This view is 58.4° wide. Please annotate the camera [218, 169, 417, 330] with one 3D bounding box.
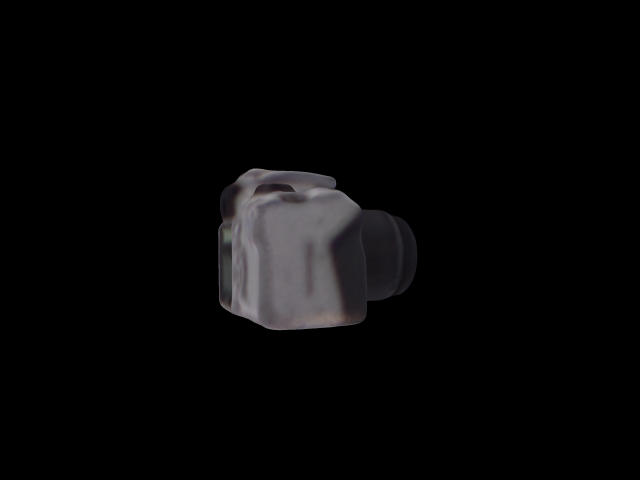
[{"bbox_3d":[0.004,0.001,0.400,0.137,0.101,0.143,0,0,-21],"label":"camera"}]
